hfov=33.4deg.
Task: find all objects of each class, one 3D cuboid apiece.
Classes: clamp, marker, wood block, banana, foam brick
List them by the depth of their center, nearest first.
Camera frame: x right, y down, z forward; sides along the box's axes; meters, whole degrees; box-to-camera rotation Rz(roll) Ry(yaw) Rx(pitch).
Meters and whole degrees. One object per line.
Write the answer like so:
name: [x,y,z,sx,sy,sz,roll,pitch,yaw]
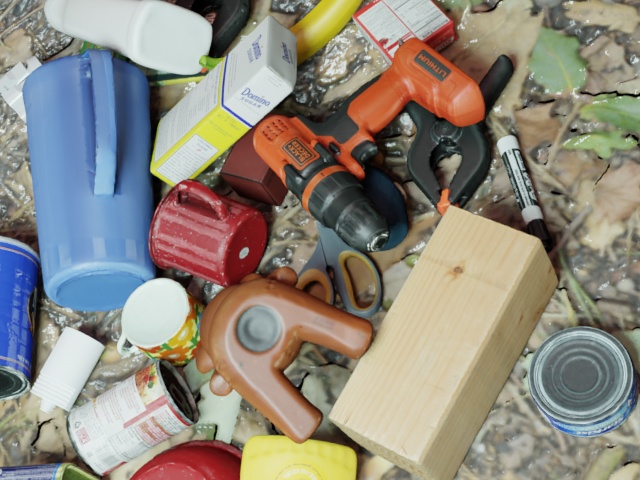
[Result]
wood block: [0.106,0.089,0.887,0.091,0.090,0.206,23,75,31]
marker: [0.185,-0.042,0.965,0.020,0.020,0.121,-20,58,12]
clamp: [0.132,-0.104,1.009,0.120,0.039,0.171,-16,62,21]
foam brick: [-0.054,-0.083,1.065,0.051,0.053,0.078,16,71,29]
banana: [-0.028,-0.211,1.113,0.198,0.069,0.037,-31,68,-1]
clamp: [-0.125,-0.282,1.192,0.165,0.036,0.210,3,66,26]

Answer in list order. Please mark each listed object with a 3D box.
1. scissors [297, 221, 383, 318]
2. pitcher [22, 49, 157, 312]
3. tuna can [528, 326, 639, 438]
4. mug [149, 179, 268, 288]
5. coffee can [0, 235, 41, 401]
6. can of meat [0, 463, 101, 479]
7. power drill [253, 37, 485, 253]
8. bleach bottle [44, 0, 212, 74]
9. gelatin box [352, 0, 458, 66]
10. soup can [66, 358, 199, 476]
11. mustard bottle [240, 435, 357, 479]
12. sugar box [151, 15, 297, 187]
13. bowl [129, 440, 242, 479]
scissors: [-0.007,0.001,1.023,0.096,0.016,0.202,-32,56,4]
pitcher: [-0.226,-0.061,1.070,0.145,0.149,0.243,-20,62,19]
tuna can: [0.212,0.114,0.863,0.086,0.033,0.086,-10,60,18]
mug: [-0.105,-0.011,1.014,0.082,0.117,0.093,20,53,25]
coffee can: [-0.336,0.079,1.066,0.103,0.102,0.140,-12,60,16]
can of meat: [-0.244,0.234,0.948,0.084,0.102,0.057,-7,61,16]
power drill: [0.054,-0.090,0.959,0.187,0.057,0.185,-35,54,-11]
bleach bottle: [-0.230,-0.237,1.159,0.251,0.102,0.068,22,100,42]
gelatin box: [0.087,-0.217,1.091,0.073,0.030,0.089,-35,56,0]
soup can: [-0.171,0.162,0.975,0.102,0.068,0.068,-31,57,5]
mustard bottle: [-0.026,0.259,0.865,0.096,0.058,0.191,9,66,-5]
sugar box: [-0.095,-0.135,1.062,0.176,0.048,0.093,-35,34,29]
bowl: [-0.122,0.244,0.920,0.162,0.055,0.162,-10,61,18]
